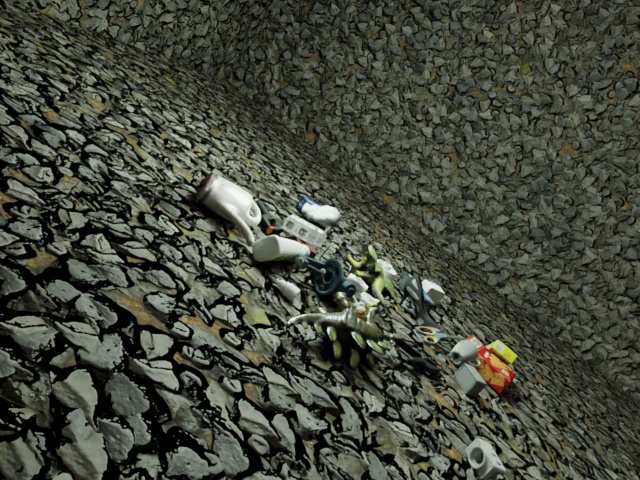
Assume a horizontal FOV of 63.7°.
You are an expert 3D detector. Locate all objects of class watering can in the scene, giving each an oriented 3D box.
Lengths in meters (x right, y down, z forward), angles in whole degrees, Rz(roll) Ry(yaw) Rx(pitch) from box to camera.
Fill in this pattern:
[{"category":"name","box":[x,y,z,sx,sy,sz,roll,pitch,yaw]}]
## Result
[{"category":"watering can","box":[-0.280,-0.105,1.599,0.223,0.103,0.354,30,17,-18]}]

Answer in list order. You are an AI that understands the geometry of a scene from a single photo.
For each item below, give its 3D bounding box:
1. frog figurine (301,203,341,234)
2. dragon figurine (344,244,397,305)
[{"category":"frog figurine","box":[0.007,-0.110,2.190,0.159,0.121,0.140,47,34,-3]},{"category":"dragon figurine","box":[0.228,0.149,1.973,0.240,0.121,0.420,36,22,-35]}]
